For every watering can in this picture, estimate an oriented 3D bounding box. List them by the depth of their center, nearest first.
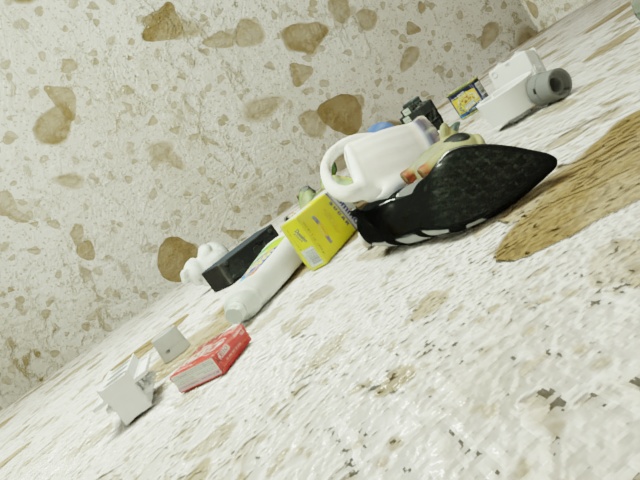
[{"bbox_3d":[0.119,-0.112,0.878,0.224,0.102,0.355,-19,34,1],"label":"watering can"}]

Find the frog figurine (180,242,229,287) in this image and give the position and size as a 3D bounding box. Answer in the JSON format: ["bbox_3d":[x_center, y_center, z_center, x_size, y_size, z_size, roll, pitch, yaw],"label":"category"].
[{"bbox_3d":[-0.353,0.078,1.598,0.123,0.136,0.160,5,10,34],"label":"frog figurine"}]

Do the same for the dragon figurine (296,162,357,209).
[{"bbox_3d":[0.003,-0.057,1.131,0.121,0.405,0.247,41,19,-10],"label":"dragon figurine"}]
